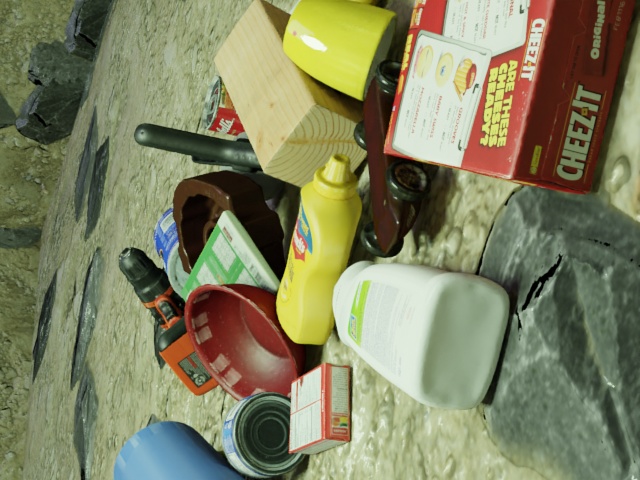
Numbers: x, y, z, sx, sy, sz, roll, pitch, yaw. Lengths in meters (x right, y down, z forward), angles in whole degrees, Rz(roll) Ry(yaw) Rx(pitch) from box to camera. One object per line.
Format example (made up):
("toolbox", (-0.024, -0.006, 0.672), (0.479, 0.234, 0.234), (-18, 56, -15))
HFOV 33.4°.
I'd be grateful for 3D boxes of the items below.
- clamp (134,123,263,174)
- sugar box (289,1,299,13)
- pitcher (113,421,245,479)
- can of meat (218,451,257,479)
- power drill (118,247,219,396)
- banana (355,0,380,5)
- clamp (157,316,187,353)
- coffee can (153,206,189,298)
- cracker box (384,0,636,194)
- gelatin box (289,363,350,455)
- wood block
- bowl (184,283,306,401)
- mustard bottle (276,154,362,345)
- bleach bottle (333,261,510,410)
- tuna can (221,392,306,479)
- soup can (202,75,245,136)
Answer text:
("clamp", (-0.084, -0.094, 1.192), (0.164, 0.210, 0.036), (8, -88, -79))
("sugar box", (-0.027, -0.187, 1.254), (0.093, 0.048, 0.176), (143, 133, -59))
("pitcher", (-0.119, 0.292, 1.074), (0.149, 0.144, 0.243), (-57, 35, 1))
("can of meat", (-0.106, 0.291, 1.211), (0.102, 0.057, 0.084), (136, 138, -57))
("power drill", (-0.192, 0.106, 1.403), (0.057, 0.184, 0.188), (-36, 31, 0))
("banana", (0.051, -0.267, 1.065), (0.037, 0.069, 0.198), (54, 135, 9))
("clamp", (-0.120, 0.095, 1.320), (0.039, 0.120, 0.171), (-26, 33, 50))
("coffee can", (-0.164, 0.015, 1.436), (0.140, 0.102, 0.103), (-134, 57, -66))
("cracker box", (0.131, -0.127, 0.772), (0.214, 0.072, 0.164), (-155, 76, -68))
("gelatin box", (0.000, 0.165, 1.030), (0.089, 0.030, 0.073), (139, 136, -59))
("wood block", (-0.028, -0.151, 1.109), (0.090, 0.090, 0.206), (-51, 40, 24))
("bowl", (-0.069, 0.104, 1.137), (0.162, 0.055, 0.162), (25, 134, 29))
("mustard bottle", (0.002, 0.002, 1.025), (0.096, 0.058, 0.192), (-100, 19, -53))
("bleach bottle", (0.064, 0.057, 0.870), (0.251, 0.068, 0.102), (-153, 75, -71))
("tuna can", (-0.054, 0.197, 1.076), (0.034, 0.086, 0.086), (146, 131, -61))
("soup can", (-0.087, -0.159, 1.319), (0.069, 0.102, 0.068), (-169, 90, -70))
